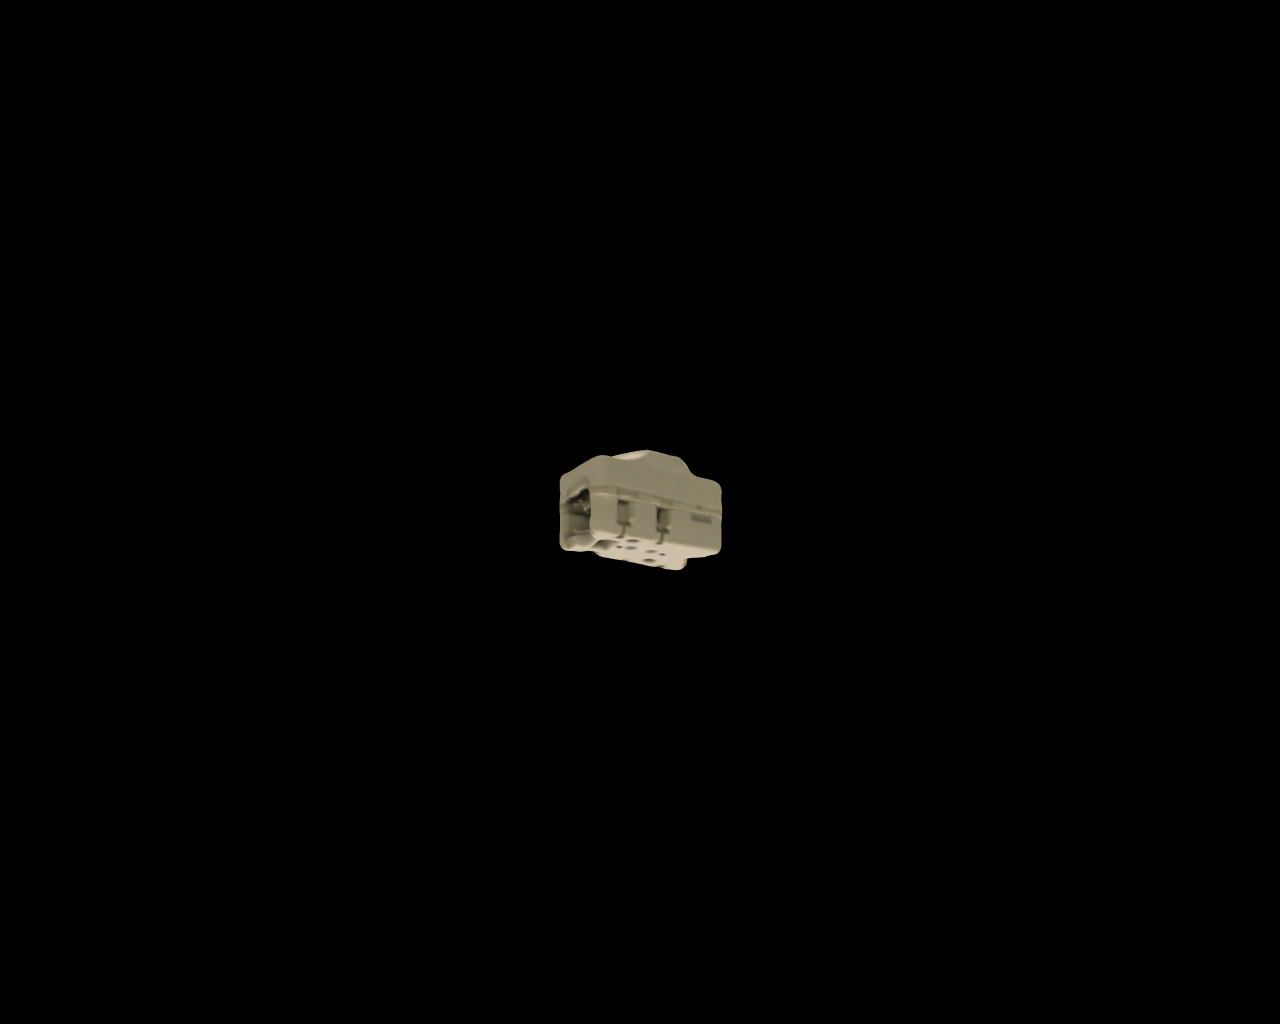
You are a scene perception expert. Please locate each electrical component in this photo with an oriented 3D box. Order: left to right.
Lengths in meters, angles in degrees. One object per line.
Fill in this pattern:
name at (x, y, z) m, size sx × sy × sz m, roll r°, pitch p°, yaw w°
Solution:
electrical component at (0.001, -0.003, 0.650) m, size 0.089 × 0.056 × 0.050 m, roll 12°, pitch -23°, yaw -31°
